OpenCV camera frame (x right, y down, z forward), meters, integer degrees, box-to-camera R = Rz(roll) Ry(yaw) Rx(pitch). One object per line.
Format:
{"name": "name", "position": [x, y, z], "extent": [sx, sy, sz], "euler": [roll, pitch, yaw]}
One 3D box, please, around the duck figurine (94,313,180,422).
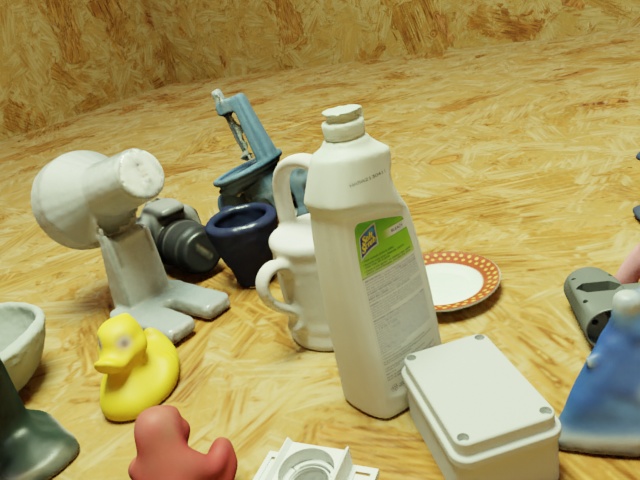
{"name": "duck figurine", "position": [-0.185, 0.112, 0.561], "extent": [0.077, 0.086, 0.104], "euler": [-6, 24, 12]}

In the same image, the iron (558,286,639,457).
{"name": "iron", "position": [0.280, 0.055, 0.403], "extent": [0.258, 0.142, 0.118], "euler": [-15, 24, -8]}

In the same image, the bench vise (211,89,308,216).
{"name": "bench vise", "position": [-0.082, -0.134, 0.897], "extent": [0.207, 0.220, 0.121], "euler": [-7, 24, 11]}

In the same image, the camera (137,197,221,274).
{"name": "camera", "position": [-0.212, 0.002, 0.801], "extent": [0.143, 0.101, 0.136], "euler": [-29, 29, -34]}

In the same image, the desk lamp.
{"name": "desk lamp", "position": [-0.229, -0.006, 0.685], "extent": [0.202, 0.214, 0.118], "euler": [7, 30, 36]}

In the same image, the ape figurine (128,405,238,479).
{"name": "ape figurine", "position": [-0.105, 0.158, 0.412], "extent": [0.077, 0.092, 0.076], "euler": [-4, 25, 16]}

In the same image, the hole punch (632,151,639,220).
{"name": "hole punch", "position": [0.424, -0.060, 0.656], "extent": [0.101, 0.091, 0.108], "euler": [-8, 24, 9]}

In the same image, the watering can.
{"name": "watering can", "position": [0.004, 0.002, 0.585], "extent": [0.100, 0.194, 0.173], "euler": [0, 26, 25]}

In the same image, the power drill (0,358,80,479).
{"name": "power drill", "position": [-0.280, 0.103, 0.471], "extent": [0.228, 0.209, 0.076], "euler": [12, 33, 43]}

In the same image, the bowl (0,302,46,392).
{"name": "bowl", "position": [-0.365, 0.138, 0.600], "extent": [0.167, 0.075, 0.167], "euler": [-10, 24, 5]}

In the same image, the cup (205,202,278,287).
{"name": "cup", "position": [-0.097, 0.007, 0.744], "extent": [0.092, 0.095, 0.117], "euler": [-21, 25, -20]}

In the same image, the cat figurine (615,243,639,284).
{"name": "cat figurine", "position": [0.343, -0.016, 0.564], "extent": [0.128, 0.118, 0.067], "euler": [-29, 29, -34]}
